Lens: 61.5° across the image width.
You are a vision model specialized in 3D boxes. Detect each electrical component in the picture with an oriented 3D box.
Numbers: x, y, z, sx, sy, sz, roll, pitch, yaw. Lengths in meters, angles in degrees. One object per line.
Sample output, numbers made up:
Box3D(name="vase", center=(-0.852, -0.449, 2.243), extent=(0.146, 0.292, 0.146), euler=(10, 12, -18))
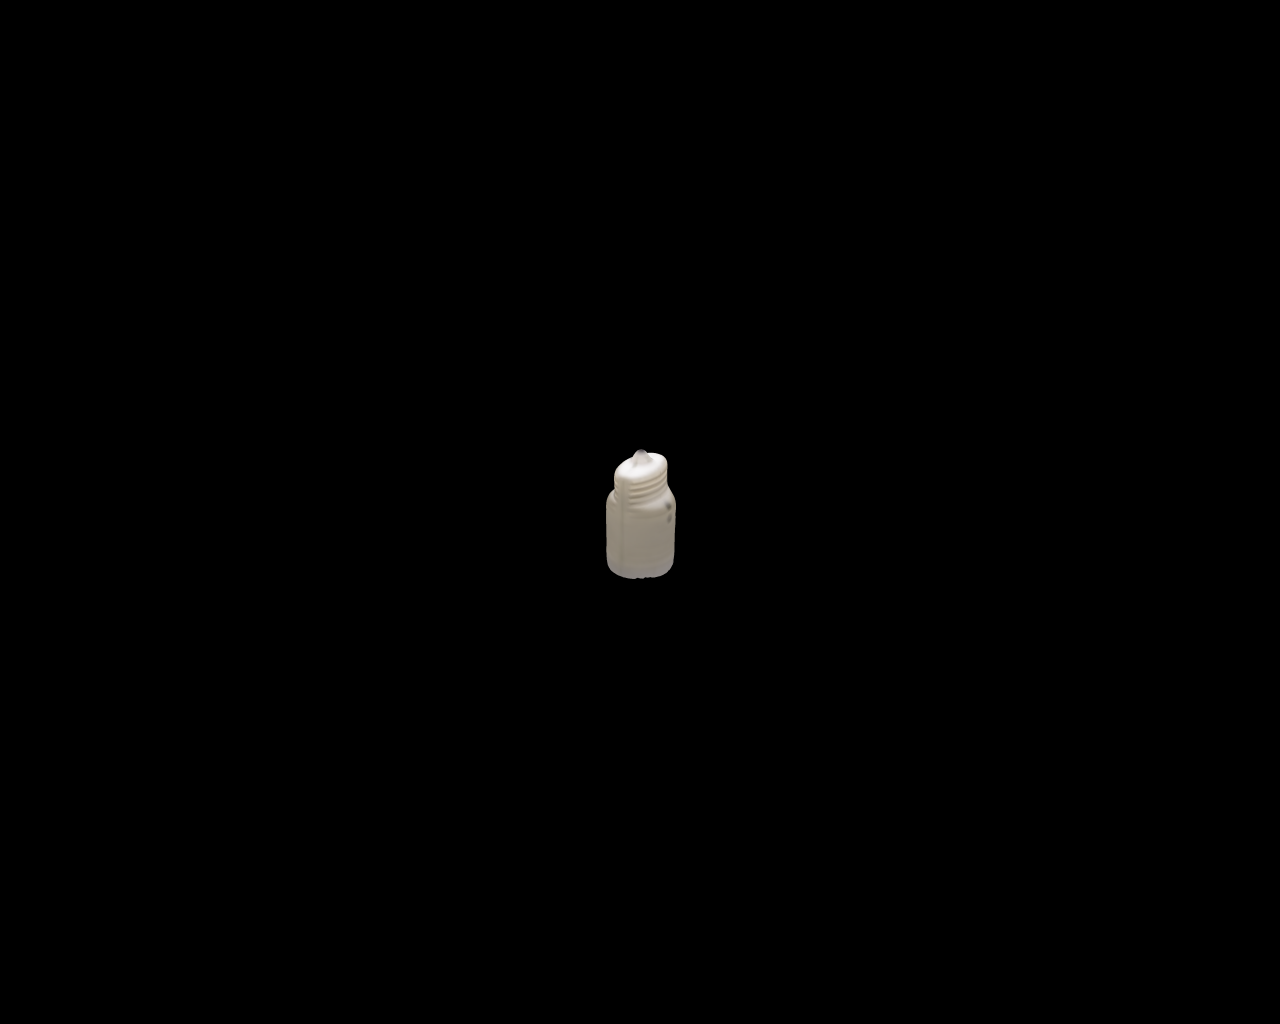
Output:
Box3D(name="electrical component", center=(0.001, -0.003, 0.650), extent=(0.043, 0.080, 0.043), euler=(0, 28, 0))
